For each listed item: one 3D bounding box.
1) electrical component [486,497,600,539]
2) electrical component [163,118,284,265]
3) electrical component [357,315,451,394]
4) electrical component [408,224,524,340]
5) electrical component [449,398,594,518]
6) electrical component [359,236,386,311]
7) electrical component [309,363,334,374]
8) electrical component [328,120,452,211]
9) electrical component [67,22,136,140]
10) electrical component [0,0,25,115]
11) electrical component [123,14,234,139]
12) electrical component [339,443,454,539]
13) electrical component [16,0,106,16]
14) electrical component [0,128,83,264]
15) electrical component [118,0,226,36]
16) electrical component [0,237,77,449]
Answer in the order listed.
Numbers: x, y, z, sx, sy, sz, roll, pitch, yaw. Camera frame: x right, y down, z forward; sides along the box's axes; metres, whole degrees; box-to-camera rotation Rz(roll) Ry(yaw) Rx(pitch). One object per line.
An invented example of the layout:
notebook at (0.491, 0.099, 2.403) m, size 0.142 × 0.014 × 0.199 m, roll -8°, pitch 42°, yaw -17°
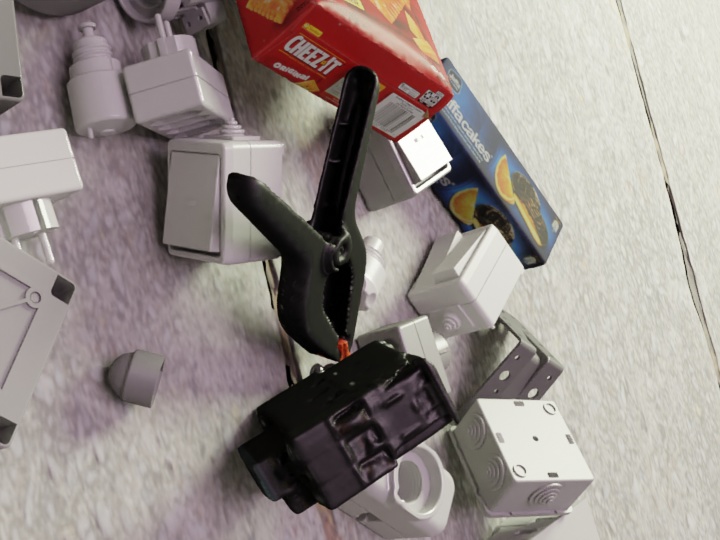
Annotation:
electrical component at (0.130, 0.271, 0.874) m, size 0.186 × 0.060 × 0.105 m, roll -18°, pitch 91°, yaw -48°
electrical component at (-0.094, -0.054, 0.727) m, size 0.061 × 0.062 × 0.096 m, roll -9°, pitch 104°, yaw -47°
electrical component at (0.047, 0.071, 0.863) m, size 0.077 × 0.047 × 0.065 m, roll -18°, pitch 91°, yaw -48°
electrical component at (0.086, 0.012, 0.912) m, size 0.061 × 0.062 × 0.096 m, roll 53°, pitch 46°, yaw -20°
electrical component at (0.133, 0.152, 0.886) m, size 0.100 × 0.048 × 0.099 m, roll 5°, pitch 43°, yaw -29°
electrical component at (0.000, 0.000, 0.841) m, size 0.043 × 0.043 × 0.062 m, roll 48°, pitch 46°, yaw -24°
electrical component at (-0.006, 0.090, 0.807) m, size 0.078 × 0.040 × 0.040 m, roll 32°, pitch 56°, yaw -35°
electrical component at (0.025, -0.107, 0.889) m, size 0.062 × 0.061 × 0.096 m, roll -37°, pitch 104°, yaw -46°
electrical component at (-0.172, -0.123, 0.704) m, size 0.040 × 0.040 × 0.078 m, roll -6°, pitch 81°, yaw -47°
electrical component at (-0.256, -0.143, 0.610) m, size 0.109 × 0.056 × 0.108 m, roll 0°, pitch 77°, yaw -46°
electrical component at (-0.125, -0.134, 0.723) m, size 0.083 × 0.047 × 0.075 m, roll 11°, pitch 65°, yaw -82°
electrical component at (0.023, 0.159, 0.801) m, size 0.095 × 0.059 × 0.053 m, roll 40°, pitch 52°, yaw -31°
electrical component at (-0.197, -0.217, 0.693) m, size 0.108 × 0.060 × 0.108 m, roll 17°, pitch 65°, yaw -42°
electrical component at (-0.203, -0.038, 0.638) m, size 0.066 × 0.047 × 0.076 m, roll -18°, pitch 90°, yaw -47°
electrical component at (-0.135, -0.204, 0.756) m, size 0.057 × 0.058 × 0.078 m, roll -32°, pitch 101°, yaw -50°
electrical component at (-0.227, 0.031, 0.584) m, size 0.109 × 0.056 × 0.108 m, roll 37°, pitch 53°, yaw -32°
